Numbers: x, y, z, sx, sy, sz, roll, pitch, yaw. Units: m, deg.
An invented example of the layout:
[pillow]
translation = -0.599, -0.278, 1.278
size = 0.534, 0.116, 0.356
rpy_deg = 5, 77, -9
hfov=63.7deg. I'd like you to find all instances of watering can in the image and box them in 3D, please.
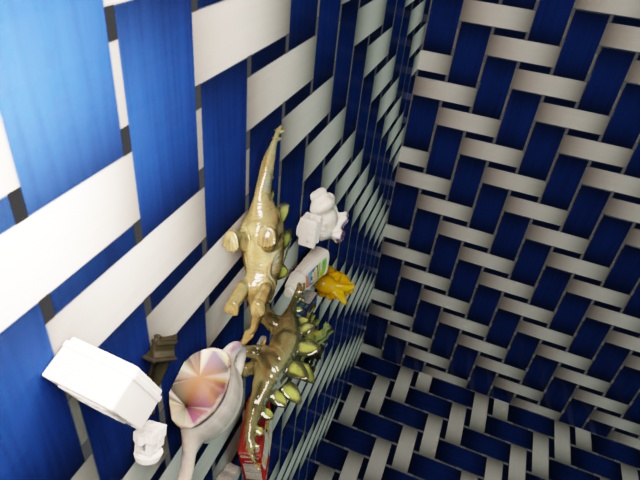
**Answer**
[watering can]
translation = -0.232, 0.354, 1.017
size = 0.219, 0.104, 0.355
rpy_deg = 82, 26, -58

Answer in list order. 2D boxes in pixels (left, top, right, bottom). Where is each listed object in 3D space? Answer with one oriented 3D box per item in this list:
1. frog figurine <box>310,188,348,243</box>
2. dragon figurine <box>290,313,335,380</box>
[frog figurine]
translation = 0.005, -0.078, 1.545
size = 0.157, 0.123, 0.139
rpy_deg = 45, 65, -33
[dragon figurine]
translation = -0.054, 0.391, 1.858
size = 0.245, 0.123, 0.402
rpy_deg = -54, 158, -16
